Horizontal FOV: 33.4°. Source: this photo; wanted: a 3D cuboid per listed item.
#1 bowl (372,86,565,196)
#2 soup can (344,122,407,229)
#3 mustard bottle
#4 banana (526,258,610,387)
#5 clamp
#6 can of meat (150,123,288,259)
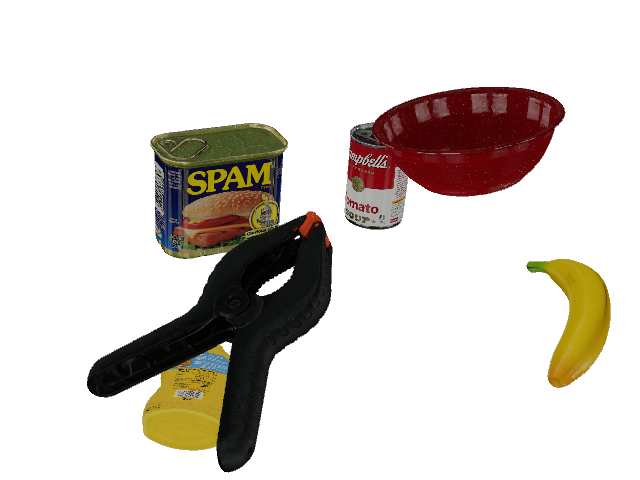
[{"bbox_3d":[0.127,-0.080,0.909,0.162,0.055,0.162,-8,25,3],"label":"bowl"},{"bbox_3d":[0.063,-0.072,1.188,0.068,0.102,0.068,3,28,-2],"label":"soup can"},{"bbox_3d":[-0.146,0.173,1.277,0.096,0.058,0.191,3,25,4],"label":"mustard bottle"},{"bbox_3d":[0.239,0.069,0.999,0.070,0.037,0.197,-26,23,18],"label":"banana"},{"bbox_3d":[-0.042,0.055,0.626,0.120,0.171,0.039,34,-21,32],"label":"clamp"},{"bbox_3d":[-0.079,-0.039,0.829,0.102,0.084,0.057,-10,31,-24],"label":"can of meat"}]
